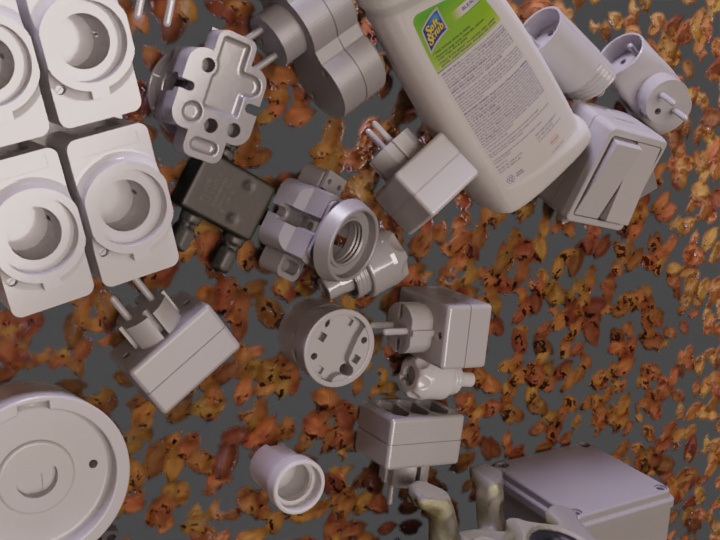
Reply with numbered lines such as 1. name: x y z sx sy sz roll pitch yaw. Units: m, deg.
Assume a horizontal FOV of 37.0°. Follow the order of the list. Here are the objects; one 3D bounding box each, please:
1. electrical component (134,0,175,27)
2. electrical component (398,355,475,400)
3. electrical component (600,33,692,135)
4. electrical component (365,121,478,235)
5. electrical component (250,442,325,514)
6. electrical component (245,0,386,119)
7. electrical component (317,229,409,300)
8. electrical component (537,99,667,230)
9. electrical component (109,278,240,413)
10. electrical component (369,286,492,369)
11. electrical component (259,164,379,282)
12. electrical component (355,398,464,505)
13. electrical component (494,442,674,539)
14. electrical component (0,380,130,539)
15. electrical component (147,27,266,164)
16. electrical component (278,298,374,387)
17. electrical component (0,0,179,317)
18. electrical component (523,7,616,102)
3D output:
1. electrical component: -0.117 -0.185 0.642 0.066 0.047 0.076 8 97 -32
2. electrical component: 0.062 0.082 0.822 0.061 0.035 0.035 7 98 -35
3. electrical component: 0.233 -0.139 0.848 0.043 0.079 0.077 -44 123 10
4. electrical component: 0.033 -0.073 0.754 0.047 0.066 0.076 -43 91 -16
5. electrical component: -0.053 0.145 0.761 0.040 0.046 0.040 -8 106 -30
6. electrical component: -0.045 -0.155 0.689 0.074 0.052 0.138 -39 118 -18
7. electrical component: 0.000 0.000 0.760 0.062 0.043 0.043 -28 115 -21
8. electrical component: 0.183 -0.073 0.832 0.062 0.061 0.096 8 117 -32
9. electrical component: -0.130 0.038 0.688 0.066 0.047 0.076 -42 119 -16
10. electrical component: 0.044 0.041 0.783 0.077 0.066 0.047 0 102 -31
11. electrical component: -0.025 -0.026 0.720 0.058 0.057 0.078 29 85 -56
12. electrical component: 0.035 0.140 0.812 0.066 0.047 0.076 1 101 -32
13. electrical component: 0.177 0.193 0.875 0.109 0.109 0.056 -7 108 -30
14. electrical component: -0.202 0.119 0.655 0.108 0.060 0.108 -8 106 -30
15. electrical component: -0.098 -0.109 0.666 0.058 0.057 0.078 17 92 -33
16. electrical component: -0.026 0.049 0.753 0.055 0.047 0.055 -8 106 -30
17. electrical component: -0.180 -0.078 0.621 0.105 0.060 0.186 -20 111 -26
18. electrical component: 0.160 -0.158 0.819 0.081 0.043 0.043 35 83 -32
